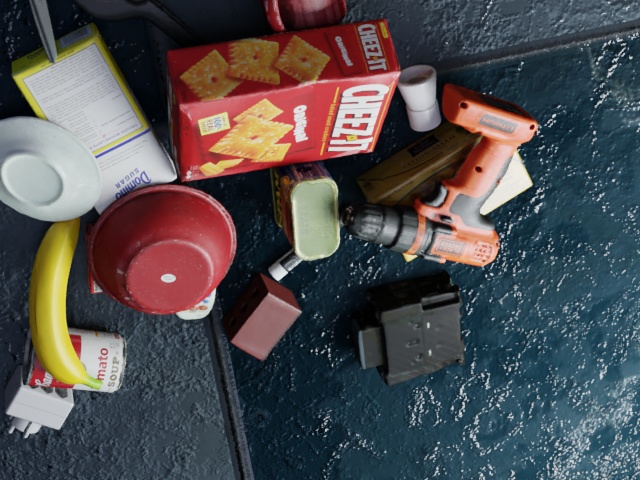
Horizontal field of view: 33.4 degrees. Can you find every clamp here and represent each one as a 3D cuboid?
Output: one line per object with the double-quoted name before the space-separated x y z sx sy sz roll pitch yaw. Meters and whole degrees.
"clamp" -0.172 -0.236 1.028 0.171 0.039 0.120 -1 113 -11

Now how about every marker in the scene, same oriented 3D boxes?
"marker" -0.008 0.001 1.219 0.121 0.020 0.020 -40 121 7

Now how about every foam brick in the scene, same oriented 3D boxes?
"foam brick" -0.068 0.088 1.229 0.051 0.053 0.078 31 104 -28

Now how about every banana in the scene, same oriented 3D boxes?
"banana" -0.275 0.068 1.124 0.069 0.037 0.198 -14 102 -50

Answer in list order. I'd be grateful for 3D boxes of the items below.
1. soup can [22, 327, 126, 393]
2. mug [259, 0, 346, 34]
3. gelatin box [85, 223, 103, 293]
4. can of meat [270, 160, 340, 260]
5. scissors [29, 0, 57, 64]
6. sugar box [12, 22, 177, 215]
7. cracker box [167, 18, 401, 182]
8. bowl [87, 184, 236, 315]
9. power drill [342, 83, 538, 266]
"soup can" -0.273 0.132 1.183 0.102 0.068 0.068 9 115 -22
"mug" -0.024 -0.241 1.030 0.093 0.117 0.081 1 129 21
"gelatin box" -0.209 0.017 1.161 0.089 0.030 0.073 -4 120 -14
"can of meat" -0.015 -0.040 1.156 0.057 0.084 0.102 -11 120 -12
"scissors" -0.253 -0.272 0.972 0.096 0.016 0.201 -30 109 -9
"sugar box" -0.224 -0.119 1.073 0.093 0.048 0.176 -26 126 0
"cracker box" -0.041 -0.133 1.057 0.213 0.072 0.164 -10 159 -11
"bowl" -0.162 0.024 1.122 0.162 0.055 0.162 -8 125 -12
"power drill" 0.132 -0.066 1.123 0.184 0.057 0.188 11 116 -25
